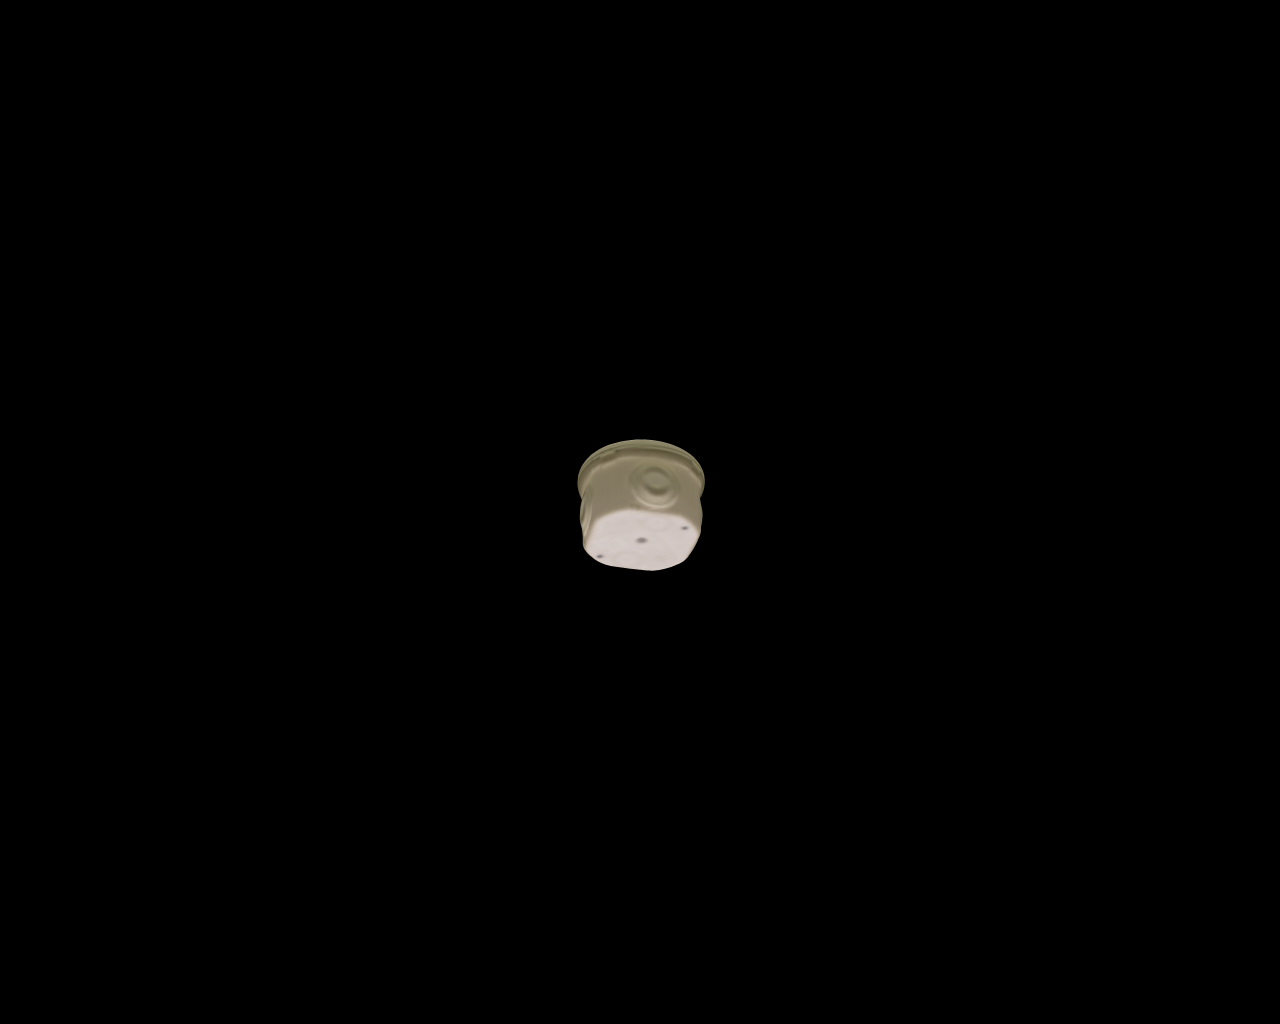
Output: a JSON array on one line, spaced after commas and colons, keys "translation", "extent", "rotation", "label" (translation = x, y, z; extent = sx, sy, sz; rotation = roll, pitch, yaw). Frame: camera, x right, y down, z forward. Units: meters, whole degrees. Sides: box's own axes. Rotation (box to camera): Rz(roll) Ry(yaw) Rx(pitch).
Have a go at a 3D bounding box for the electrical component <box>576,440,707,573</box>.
[{"translation": [0.001, -0.003, 0.650], "extent": [0.080, 0.051, 0.080], "rotation": [0, -35, 0], "label": "electrical component"}]
